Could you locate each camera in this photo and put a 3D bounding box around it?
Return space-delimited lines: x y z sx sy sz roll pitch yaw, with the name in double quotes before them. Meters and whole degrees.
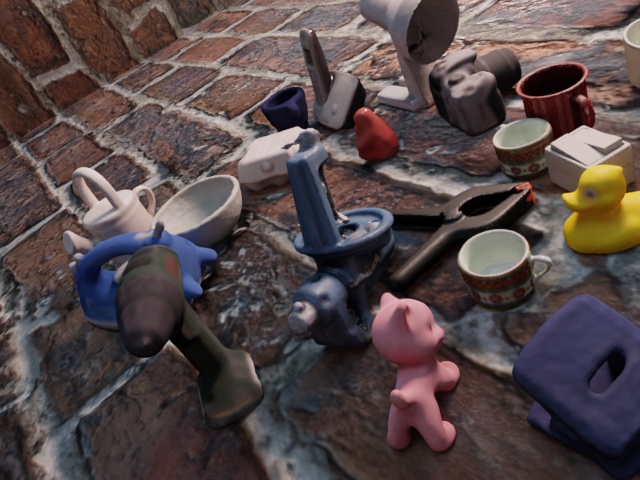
"camera" 0.256 -0.257 0.922 0.137 0.101 0.143 -28 33 1

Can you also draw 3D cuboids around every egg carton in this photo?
"egg carton" -0.077 -0.146 1.044 0.150 0.070 0.107 -13 36 23

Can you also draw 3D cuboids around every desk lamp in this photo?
"desk lamp" 0.155 -0.340 1.005 0.118 0.214 0.202 -38 34 -14

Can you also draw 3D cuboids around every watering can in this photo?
"watering can" -0.360 -0.038 0.989 0.100 0.194 0.173 -11 37 25

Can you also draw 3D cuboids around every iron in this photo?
"iron" -0.294 0.052 0.866 0.257 0.142 0.118 -15 35 20

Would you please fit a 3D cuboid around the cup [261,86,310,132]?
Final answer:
"cup" -0.052 -0.238 1.128 0.092 0.095 0.117 -34 33 -8

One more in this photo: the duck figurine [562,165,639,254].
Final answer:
"duck figurine" 0.306 -0.041 0.603 0.104 0.086 0.077 -18 34 16

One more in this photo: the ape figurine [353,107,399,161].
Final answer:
"ape figurine" 0.085 -0.179 0.948 0.078 0.092 0.075 -43 35 -21

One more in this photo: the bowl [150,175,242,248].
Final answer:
"bowl" -0.197 -0.034 0.975 0.167 0.075 0.167 -19 34 14

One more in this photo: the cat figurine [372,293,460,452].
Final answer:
"cat figurine" 0.081 0.111 0.531 0.067 0.118 0.128 -12 36 24

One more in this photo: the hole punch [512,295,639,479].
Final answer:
"hole punch" 0.223 0.110 0.452 0.109 0.091 0.100 -41 35 -18

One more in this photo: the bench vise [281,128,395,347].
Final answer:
"bench vise" 0.017 -0.001 0.636 0.121 0.220 0.207 -16 35 18

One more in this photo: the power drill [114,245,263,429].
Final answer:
"power drill" -0.146 0.105 0.622 0.075 0.209 0.229 -31 33 -5

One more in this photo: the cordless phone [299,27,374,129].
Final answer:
"cordless phone" 0.016 -0.310 1.093 0.094 0.185 0.147 -36 34 -12
